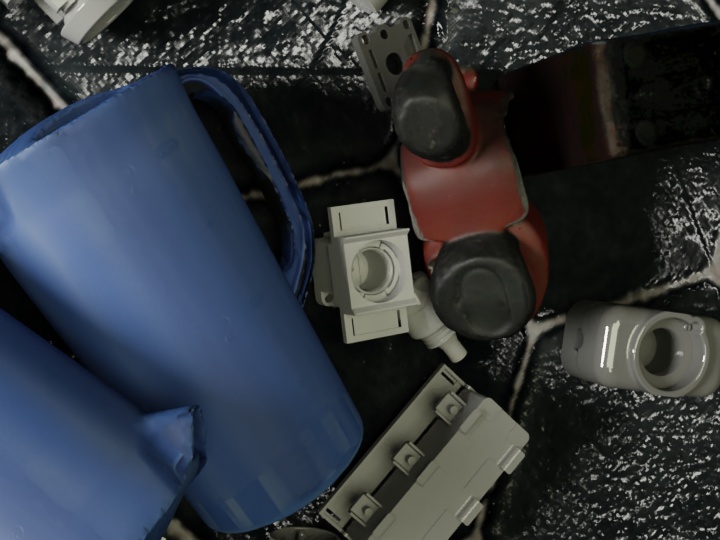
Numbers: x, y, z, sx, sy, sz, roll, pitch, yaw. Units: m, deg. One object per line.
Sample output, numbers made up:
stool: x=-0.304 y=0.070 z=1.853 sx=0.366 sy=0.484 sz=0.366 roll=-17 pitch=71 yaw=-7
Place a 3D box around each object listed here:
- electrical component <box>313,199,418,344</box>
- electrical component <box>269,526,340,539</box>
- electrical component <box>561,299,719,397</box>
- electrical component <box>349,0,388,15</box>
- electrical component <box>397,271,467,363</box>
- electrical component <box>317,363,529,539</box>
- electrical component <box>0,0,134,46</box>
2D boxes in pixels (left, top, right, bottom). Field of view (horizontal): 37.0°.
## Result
electrical component: x=0.000 y=0.000 z=0.648 sx=0.042 sy=0.064 sz=0.081 roll=-9 pitch=95 yaw=-24
electrical component: x=-0.019 y=0.202 z=0.664 sx=0.079 sy=0.044 sz=0.077 roll=4 pitch=92 yaw=-13
electrical component: x=0.190 y=0.052 z=0.711 sx=0.095 sy=0.059 sz=0.053 roll=8 pitch=91 yaw=-17
electrical component: x=0.011 y=-0.184 z=0.654 sx=0.040 sy=0.040 sz=0.046 roll=38 pitch=88 yaw=-15
electrical component: x=0.046 y=0.032 z=0.680 sx=0.035 sy=0.035 sz=0.061 roll=-41 pitch=106 yaw=-11
electrical component: x=0.045 y=0.131 z=0.670 sx=0.079 sy=0.063 sz=0.121 roll=44 pitch=81 yaw=-15
electrical component: x=-0.157 y=-0.163 z=0.595 sx=0.078 sy=0.058 sz=0.057 roll=-46 pitch=102 yaw=-10
